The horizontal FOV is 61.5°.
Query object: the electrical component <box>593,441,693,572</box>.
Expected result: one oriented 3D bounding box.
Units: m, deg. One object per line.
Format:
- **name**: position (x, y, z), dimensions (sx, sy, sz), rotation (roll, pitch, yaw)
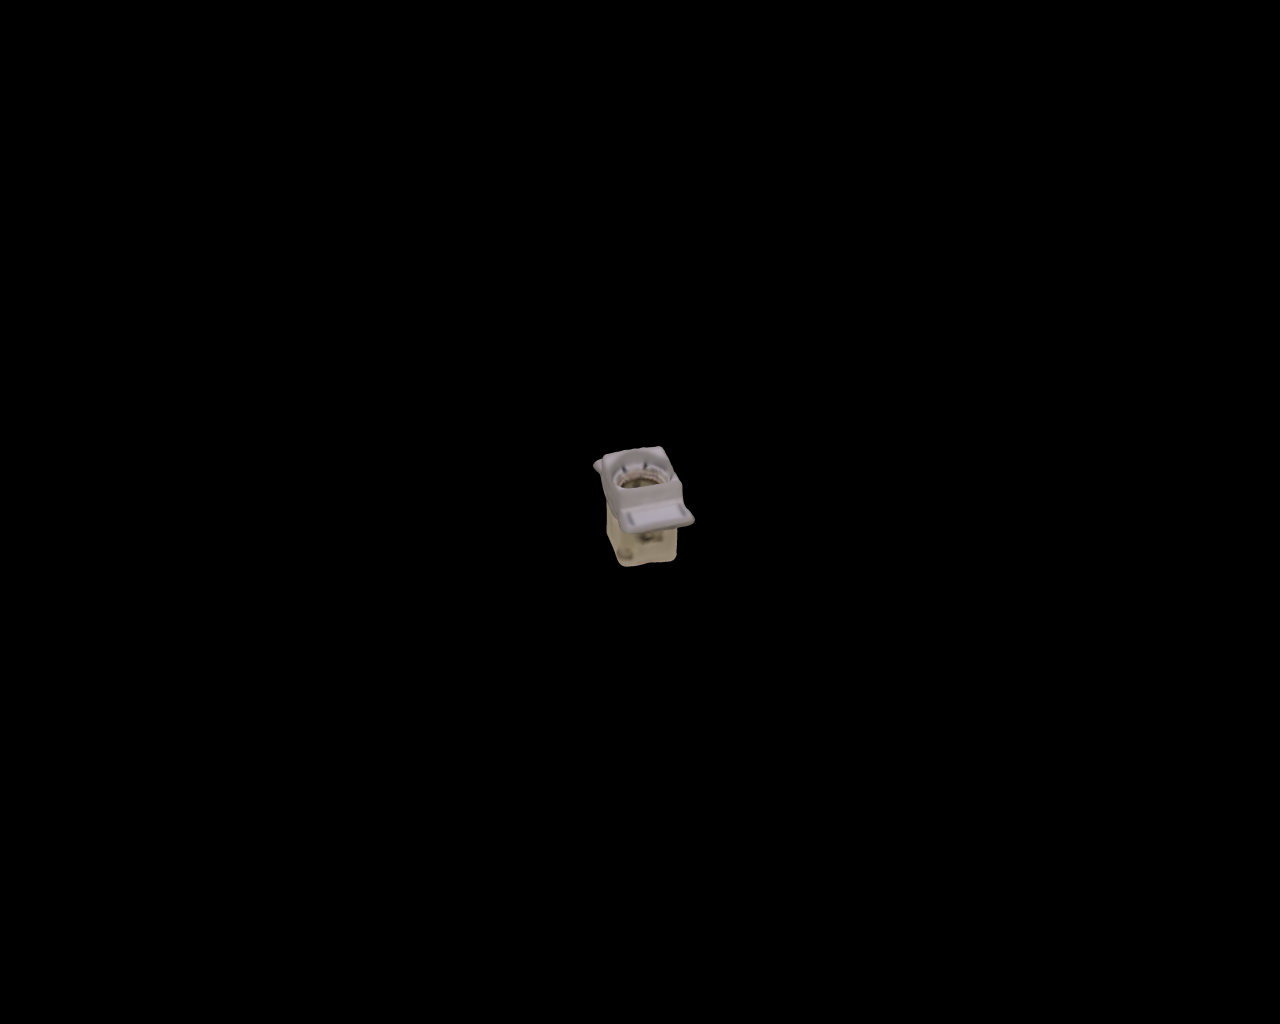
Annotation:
- **electrical component**: position (0.001, -0.003, 0.650), dimensions (0.042, 0.063, 0.081), rotation (-8, 36, -11)
